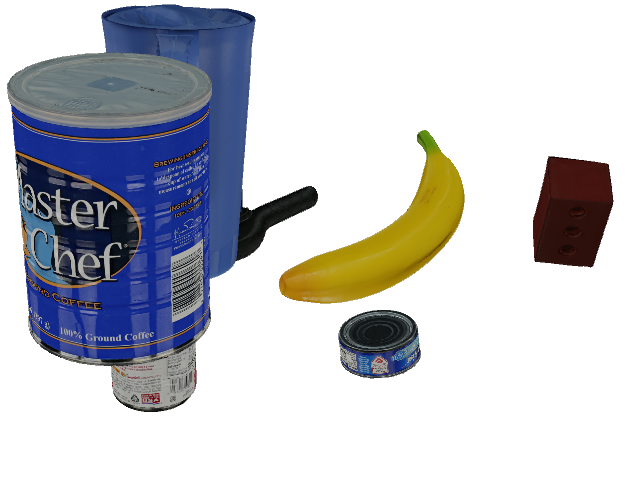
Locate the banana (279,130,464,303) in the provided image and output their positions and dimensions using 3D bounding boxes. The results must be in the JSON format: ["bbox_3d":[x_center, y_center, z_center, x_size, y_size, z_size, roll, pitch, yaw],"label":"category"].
[{"bbox_3d":[0.051,-0.005,0.752,0.070,0.037,0.197,29,48,19],"label":"banana"}]

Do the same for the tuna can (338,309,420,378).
[{"bbox_3d":[0.062,0.108,1.126,0.086,0.034,0.086,-6,26,3],"label":"tuna can"}]

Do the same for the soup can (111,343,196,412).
[{"bbox_3d":[-0.130,0.073,0.827,0.068,0.102,0.068,2,29,-1],"label":"soup can"}]

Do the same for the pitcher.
[{"bbox_3d":[-0.128,-0.085,0.960,0.145,0.243,0.148,18,25,36],"label":"pitcher"}]

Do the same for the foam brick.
[{"bbox_3d":[0.213,-0.024,0.907,0.053,0.078,0.051,6,45,4],"label":"foam brick"}]

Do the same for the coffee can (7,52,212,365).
[{"bbox_3d":[-0.110,-0.019,0.573,0.103,0.140,0.103,2,26,-1],"label":"coffee can"}]

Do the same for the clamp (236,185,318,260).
[{"bbox_3d":[-0.079,-0.021,1.213,0.120,0.039,0.171,-2,36,25],"label":"clamp"}]
